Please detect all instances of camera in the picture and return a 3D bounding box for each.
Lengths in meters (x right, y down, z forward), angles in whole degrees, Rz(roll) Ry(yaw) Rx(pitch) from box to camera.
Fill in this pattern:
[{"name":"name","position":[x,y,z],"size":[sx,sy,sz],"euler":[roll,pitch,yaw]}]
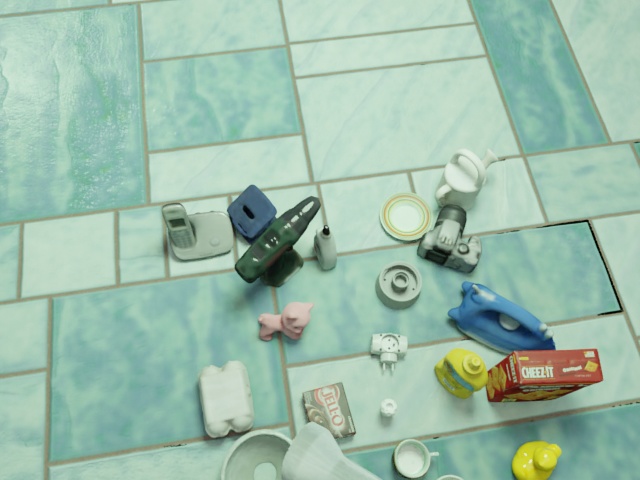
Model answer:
[{"name":"camera","position":[0.318,-0.013,1.353],"size":[0.143,0.101,0.137],"euler":[20,68,7]}]

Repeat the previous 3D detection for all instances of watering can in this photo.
[{"name":"watering can","position":[0.346,-0.155,1.364],"size":[0.100,0.194,0.173],"euler":[30,69,11]}]

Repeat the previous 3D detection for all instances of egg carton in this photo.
[{"name":"egg carton","position":[-0.196,0.333,1.206],"size":[0.107,0.069,0.150],"euler":[-13,67,-7]}]

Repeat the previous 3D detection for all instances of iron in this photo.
[{"name":"iron","position":[0.421,0.176,1.251],"size":[0.258,0.141,0.119],"euler":[27,69,10]}]

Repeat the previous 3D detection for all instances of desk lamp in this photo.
[{"name":"desk lamp","position":[0.033,0.447,1.084],"size":[0.203,0.213,0.118],"euler":[28,69,10]}]

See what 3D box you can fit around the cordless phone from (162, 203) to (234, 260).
[{"name":"cordless phone","position":[-0.277,-0.032,1.299],"size":[0.147,0.185,0.094],"euler":[-13,67,-7]}]

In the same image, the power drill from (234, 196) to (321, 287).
[{"name":"power drill","position":[-0.087,0.018,1.269],"size":[0.075,0.208,0.230],"euler":[42,72,15]}]

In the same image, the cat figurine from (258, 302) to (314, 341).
[{"name":"cat figurine","position":[-0.074,0.173,1.252],"size":[0.128,0.118,0.067],"euler":[-4,67,-3]}]

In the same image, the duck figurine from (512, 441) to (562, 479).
[{"name":"duck figurine","position":[0.445,0.451,1.163],"size":[0.105,0.086,0.077],"euler":[-31,71,-14]}]

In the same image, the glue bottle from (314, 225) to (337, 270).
[{"name":"glue bottle","position":[0.012,0.005,1.297],"size":[0.037,0.173,0.078],"euler":[-23,69,-11]}]

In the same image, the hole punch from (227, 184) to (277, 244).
[{"name":"hole punch","position":[-0.161,-0.060,1.365],"size":[0.101,0.091,0.108],"euler":[-37,72,-16]}]

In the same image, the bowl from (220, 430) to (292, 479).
[{"name":"bowl","position":[-0.111,0.469,1.146],"size":[0.167,0.075,0.167],"euler":[1,67,-1]}]
